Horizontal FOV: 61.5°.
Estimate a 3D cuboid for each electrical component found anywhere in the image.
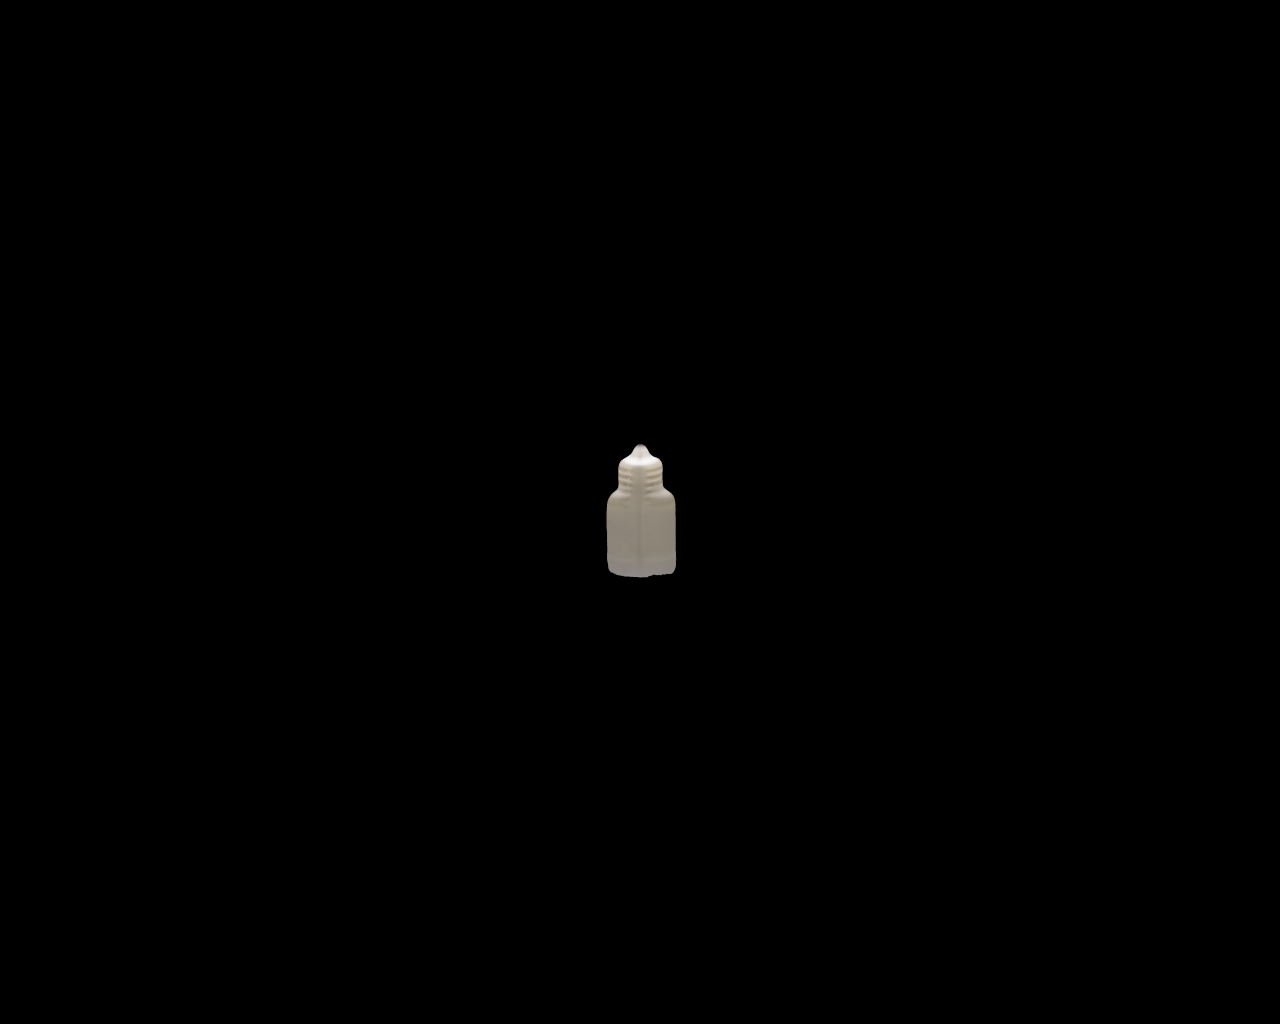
[{"bbox_3d":[0.001,-0.003,0.650,0.043,0.080,0.043,0,11,0],"label":"electrical component"}]
